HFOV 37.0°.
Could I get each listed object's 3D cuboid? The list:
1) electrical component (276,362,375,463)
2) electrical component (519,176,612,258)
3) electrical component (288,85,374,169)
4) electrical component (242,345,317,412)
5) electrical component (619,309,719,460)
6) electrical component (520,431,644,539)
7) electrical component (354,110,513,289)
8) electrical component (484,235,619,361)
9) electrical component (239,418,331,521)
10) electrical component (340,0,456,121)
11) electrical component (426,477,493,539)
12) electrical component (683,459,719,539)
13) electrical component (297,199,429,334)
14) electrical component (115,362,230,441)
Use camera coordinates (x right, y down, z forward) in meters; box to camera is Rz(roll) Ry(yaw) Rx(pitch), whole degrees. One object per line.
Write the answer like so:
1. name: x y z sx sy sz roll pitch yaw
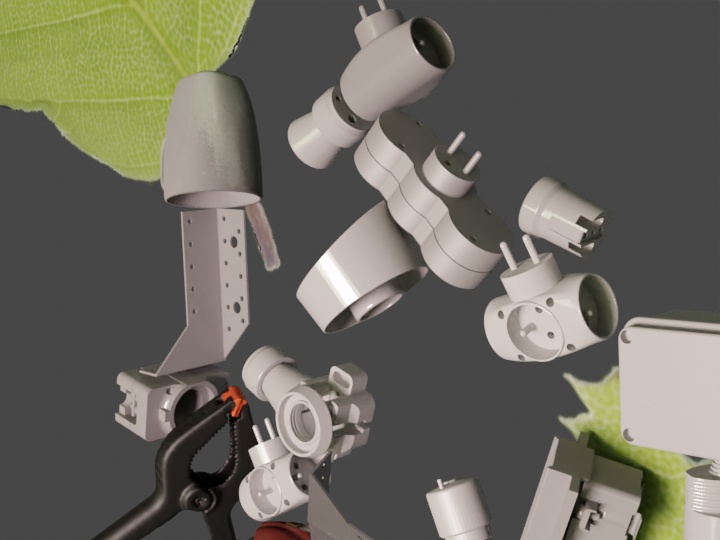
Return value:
1. electrical component: -0.029 0.117 0.857 0.058 0.057 0.078 30 117 38
2. electrical component: 0.131 -0.033 0.685 0.046 0.040 0.040 32 119 30
3. electrical component: -0.022 -0.109 0.818 0.055 0.045 0.045 -35 72 42
4. electrical component: -0.066 0.094 0.898 0.055 0.045 0.045 37 121 35
5. electrical component: 0.209 0.066 0.611 0.113 0.057 0.078 4 100 44
6. electrical component: 0.137 0.178 0.693 0.063 0.078 0.121 18 112 10
7. electrical component: 0.058 -0.062 0.742 0.138 0.052 0.073 55 130 23
8. electrical component: 0.116 0.015 0.696 0.077 0.044 0.079 -18 101 45
9. electrical component: -0.071 0.166 0.916 0.077 0.044 0.079 -34 73 43
10. electrical component: 0.020 -0.159 0.767 0.077 0.044 0.079 -30 76 44
11. electrical component: 0.077 0.186 0.776 0.040 0.040 0.078 -27 78 44
12. electrical component: 0.213 0.147 0.631 0.043 0.043 0.081 7 102 44
13. electrical component: 0.000 0.000 0.782 0.099 0.099 0.064 -43 74 40
14. electrical component: -0.166 0.116 0.969 0.056 0.089 0.050 21 112 41
